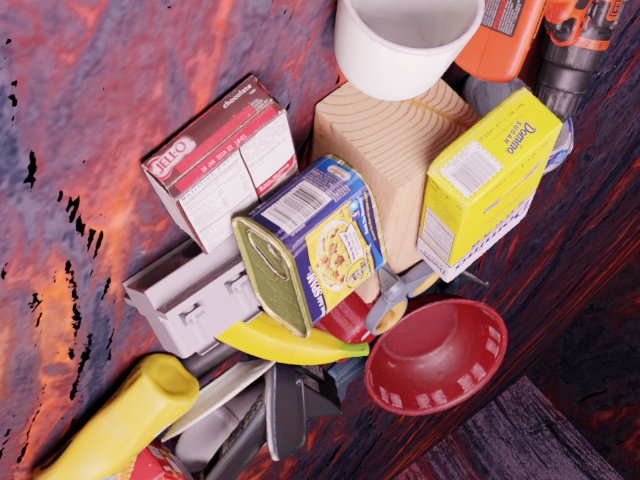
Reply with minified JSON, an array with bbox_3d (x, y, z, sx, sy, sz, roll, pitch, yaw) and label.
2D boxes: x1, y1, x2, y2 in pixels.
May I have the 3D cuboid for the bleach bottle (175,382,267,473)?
[{"bbox_3d":[-0.056,0.197,1.245,0.250,0.068,0.103,-22,154,-54],"label":"bleach bottle"}]

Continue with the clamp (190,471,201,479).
[{"bbox_3d":[-0.186,0.316,1.123,0.210,0.165,0.036,-48,140,-10],"label":"clamp"}]

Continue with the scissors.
[{"bbox_3d":[0.073,0.029,0.885,0.096,0.016,0.202,-39,164,-17],"label":"scissors"}]

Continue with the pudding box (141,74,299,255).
[{"bbox_3d":[-0.060,-0.045,0.690,0.090,0.039,0.113,-40,162,-9],"label":"pudding box"}]

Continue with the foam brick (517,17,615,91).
[{"bbox_3d":[0.211,-0.175,0.949,0.078,0.053,0.051,-30,159,-32],"label":"foam brick"}]

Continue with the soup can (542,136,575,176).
[{"bbox_3d":[0.209,-0.090,1.127,0.102,0.068,0.068,-39,162,-15],"label":"soup can"}]

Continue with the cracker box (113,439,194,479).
[{"bbox_3d":[-0.232,0.278,1.031,0.213,0.072,0.164,-40,164,-7],"label":"cracker box"}]

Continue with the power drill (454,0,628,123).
[{"bbox_3d":[0.173,-0.166,0.811,0.187,0.057,0.184,-21,130,-52],"label":"power drill"}]

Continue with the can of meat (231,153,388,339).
[{"bbox_3d":[-0.004,0.003,0.726,0.083,0.058,0.102,-39,141,-22],"label":"can of meat"}]

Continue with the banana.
[{"bbox_3d":[-0.051,0.068,0.883,0.197,0.037,0.070,23,137,-36],"label":"banana"}]

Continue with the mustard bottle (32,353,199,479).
[{"bbox_3d":[-0.189,0.182,0.913,0.192,0.058,0.096,-45,178,10],"label":"mustard bottle"}]

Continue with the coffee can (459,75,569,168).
[{"bbox_3d":[0.146,-0.071,0.972,0.102,0.103,0.140,-27,158,-40],"label":"coffee can"}]

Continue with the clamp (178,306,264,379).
[{"bbox_3d":[-0.059,0.077,0.966,0.120,0.039,0.172,-29,167,-49],"label":"clamp"}]

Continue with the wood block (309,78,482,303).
[{"bbox_3d":[0.051,-0.044,0.847,0.090,0.091,0.206,-37,162,-20],"label":"wood block"}]

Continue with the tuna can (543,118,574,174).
[{"bbox_3d":[0.201,-0.104,1.041,0.033,0.086,0.086,-13,146,-56],"label":"tuna can"}]

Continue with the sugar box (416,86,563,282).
[{"bbox_3d":[0.121,-0.034,0.792,0.093,0.048,0.176,-40,161,-10],"label":"sugar box"}]

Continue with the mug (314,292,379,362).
[{"bbox_3d":[0.010,0.073,1.053,0.117,0.081,0.093,-35,162,-23],"label":"mug"}]

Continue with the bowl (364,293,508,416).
[{"bbox_3d":[0.115,0.111,1.138,0.162,0.055,0.162,-10,128,-13],"label":"bowl"}]
